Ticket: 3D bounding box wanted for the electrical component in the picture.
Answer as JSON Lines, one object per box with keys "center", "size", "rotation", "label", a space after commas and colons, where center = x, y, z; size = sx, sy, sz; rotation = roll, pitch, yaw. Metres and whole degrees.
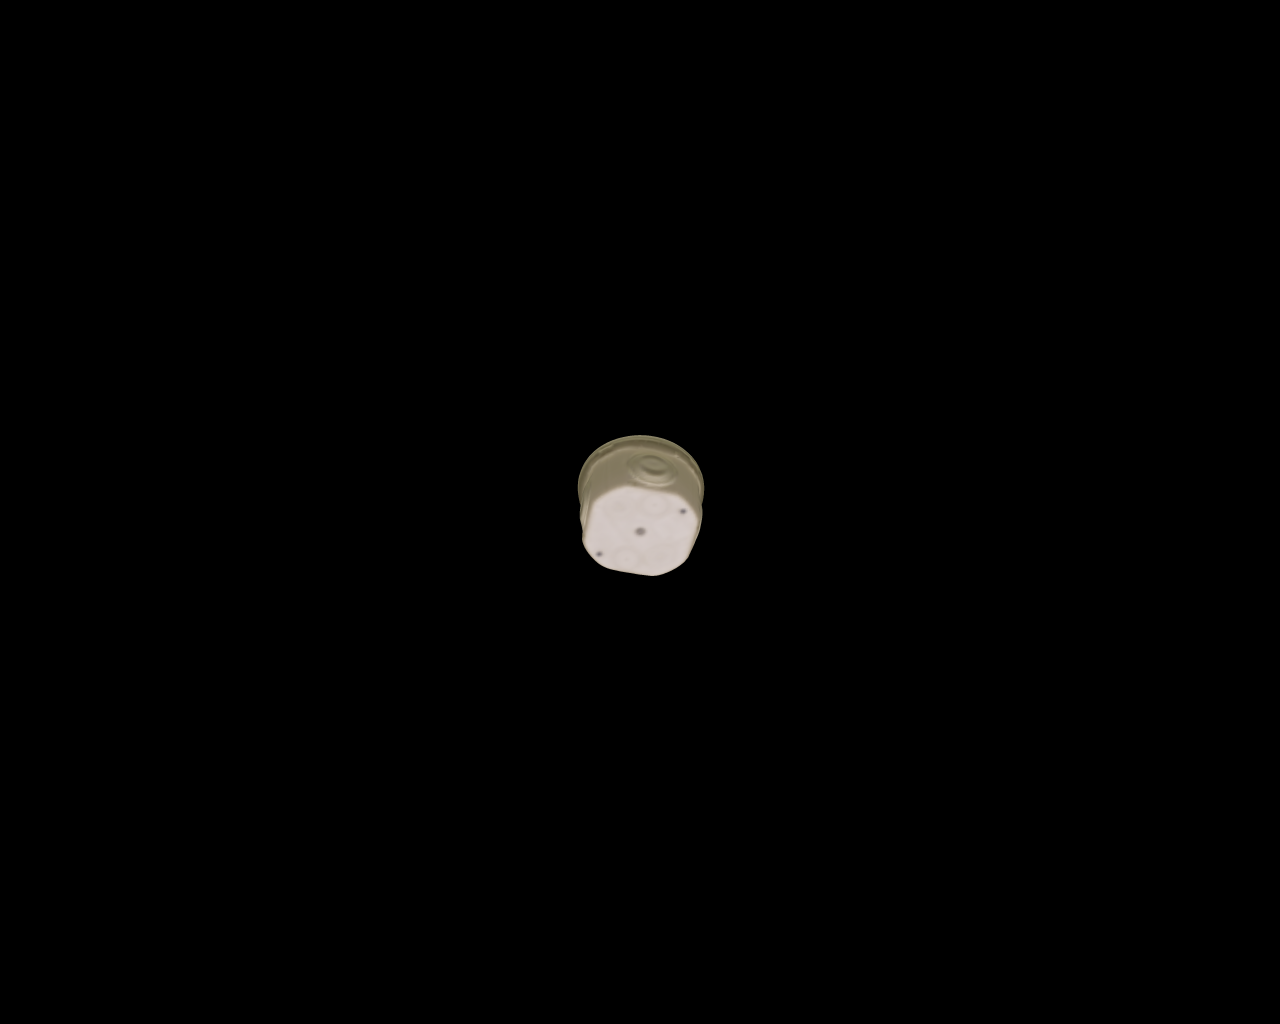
{"center": [0.001, -0.003, 0.650], "size": [0.080, 0.080, 0.051], "rotation": [0, 36, 0], "label": "electrical component"}
